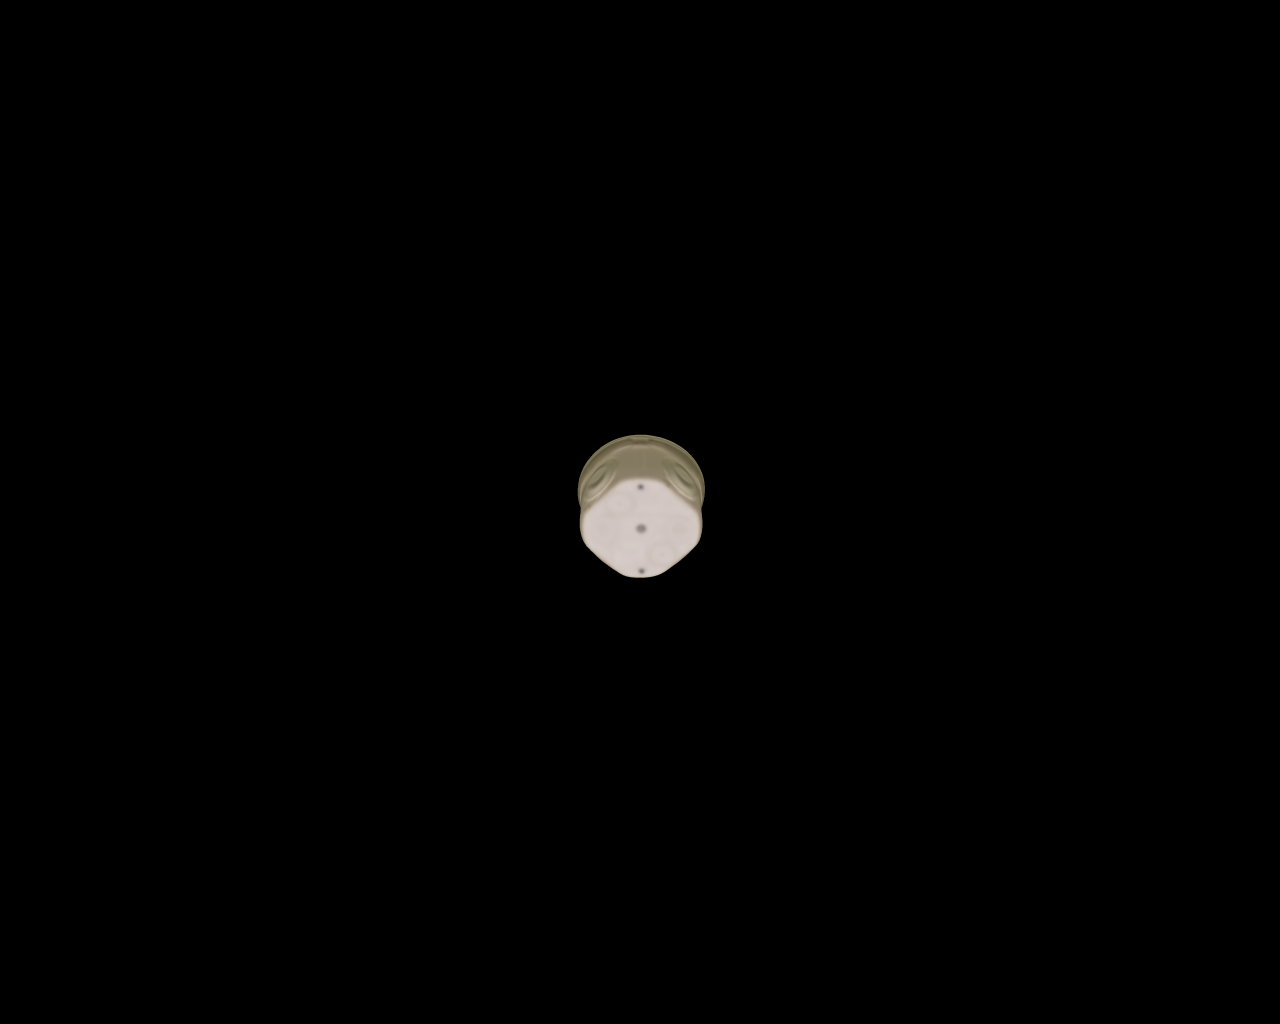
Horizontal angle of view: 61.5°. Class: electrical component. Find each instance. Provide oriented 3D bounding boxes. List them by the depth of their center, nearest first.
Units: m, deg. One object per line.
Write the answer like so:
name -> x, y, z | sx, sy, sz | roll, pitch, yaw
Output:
electrical component -> 0.001, -0.003, 0.650 | 0.080, 0.080, 0.051 | 0, 32, 0
